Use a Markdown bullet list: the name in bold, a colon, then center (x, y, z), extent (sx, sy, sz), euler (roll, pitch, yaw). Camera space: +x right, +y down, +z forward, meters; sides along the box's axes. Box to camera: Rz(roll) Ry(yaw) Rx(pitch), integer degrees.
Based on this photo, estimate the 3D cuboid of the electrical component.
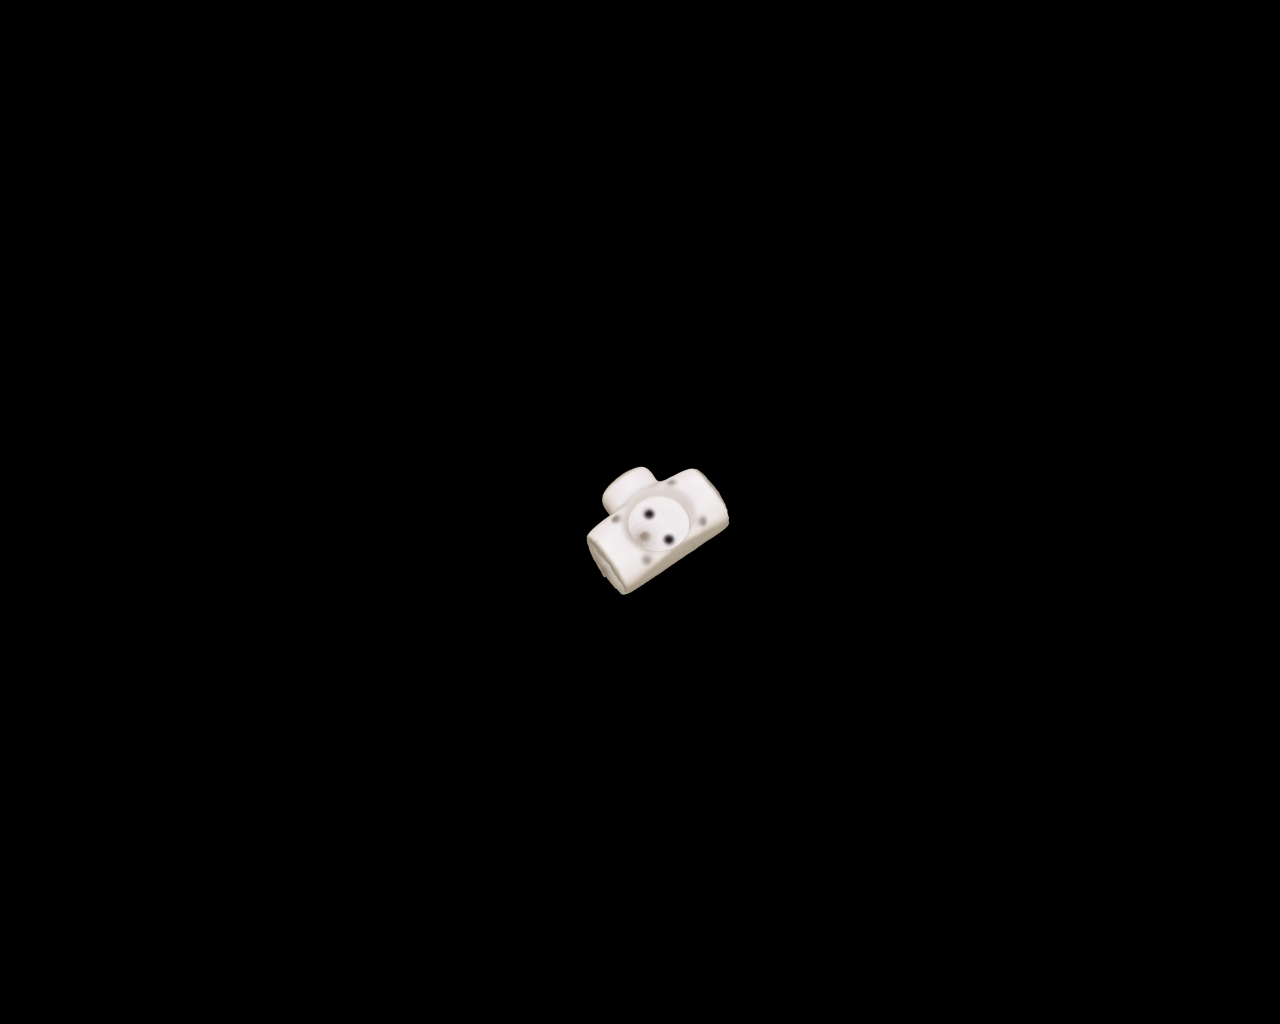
- **electrical component**: center (0.001, -0.003, 0.650), extent (0.077, 0.079, 0.044), euler (-33, -16, -11)
